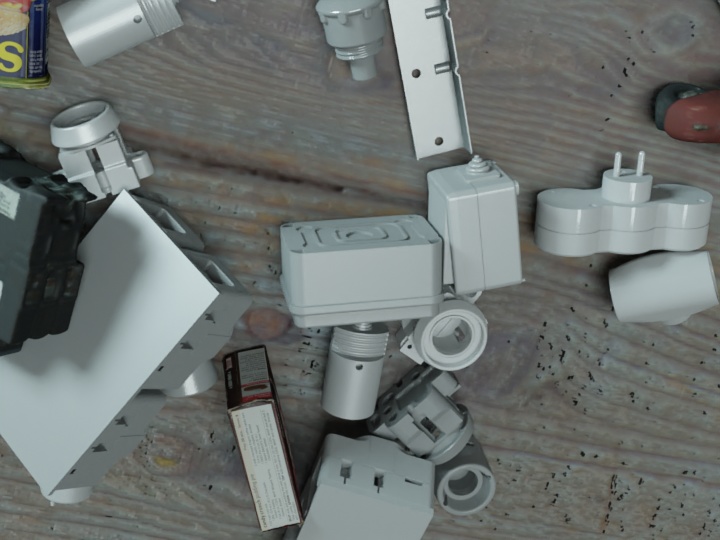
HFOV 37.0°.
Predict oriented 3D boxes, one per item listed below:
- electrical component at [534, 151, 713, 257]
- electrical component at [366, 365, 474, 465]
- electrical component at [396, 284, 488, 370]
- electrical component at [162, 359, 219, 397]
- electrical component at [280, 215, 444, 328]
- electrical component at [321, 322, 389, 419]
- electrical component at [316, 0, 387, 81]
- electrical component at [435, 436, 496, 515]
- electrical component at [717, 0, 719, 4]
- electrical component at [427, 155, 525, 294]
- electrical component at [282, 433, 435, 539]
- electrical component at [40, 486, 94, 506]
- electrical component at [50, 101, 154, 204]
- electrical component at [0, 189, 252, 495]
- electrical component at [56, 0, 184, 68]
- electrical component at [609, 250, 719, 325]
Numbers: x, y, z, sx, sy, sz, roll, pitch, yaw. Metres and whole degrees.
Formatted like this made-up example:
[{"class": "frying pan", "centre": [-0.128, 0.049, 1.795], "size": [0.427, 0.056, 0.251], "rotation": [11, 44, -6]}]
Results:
[{"class": "electrical component", "centre": [0.203, -0.055, 0.822], "size": [0.138, 0.052, 0.073], "rotation": [-3, 113, -10]}, {"class": "electrical component", "centre": [0.054, 0.118, 0.861], "size": [0.078, 0.058, 0.057], "rotation": [-41, 111, 7]}, {"class": "electrical component", "centre": [0.065, 0.042, 0.832], "size": [0.058, 0.057, 0.078], "rotation": [35, 102, -22]}, {"class": "electrical component", "centre": [-0.133, 0.061, 0.806], "size": [0.045, 0.045, 0.055], "rotation": [-13, 114, -6]}, {"class": "electrical component", "centre": [0.000, 0.000, 0.790], "size": [0.113, 0.078, 0.057], "rotation": [-4, 110, -9]}, {"class": "electrical component", "centre": [-0.003, 0.070, 0.837], "size": [0.043, 0.043, 0.081], "rotation": [5, 111, -13]}, {"class": "electrical component", "centre": [-0.002, -0.162, 0.741], "size": [0.048, 0.048, 0.062], "rotation": [-16, 121, -5]}, {"class": "electrical component", "centre": [0.083, 0.170, 0.894], "size": [0.055, 0.047, 0.055], "rotation": [-4, 113, -10]}, {"class": "electrical component", "centre": [0.278, -0.218, 0.767], "size": [0.050, 0.055, 0.089], "rotation": [-36, 114, 5]}, {"class": "electrical component", "centre": [0.082, -0.038, 0.799], "size": [0.061, 0.061, 0.096], "rotation": [-11, 114, -7]}, {"class": "electrical component", "centre": [-0.006, 0.206, 0.858], "size": [0.089, 0.061, 0.150], "rotation": [17, 126, -6]}, {"class": "electrical component", "centre": [-0.223, 0.142, 0.824], "size": [0.040, 0.040, 0.078], "rotation": [5, 111, -13]}, {"class": "electrical component", "centre": [-0.182, -0.082, 0.737], "size": [0.066, 0.048, 0.055], "rotation": [-18, 122, -3]}, {"class": "electrical component", "centre": [-0.174, 0.052, 0.755], "size": [0.105, 0.060, 0.186], "rotation": [45, 101, 21]}, {"class": "electrical component", "centre": [-0.152, -0.169, 0.707], "size": [0.081, 0.043, 0.043], "rotation": [-24, 115, -1]}, {"class": "electrical component", "centre": [0.246, 0.020, 0.862], "size": [0.077, 0.043, 0.079], "rotation": [-12, 152, 21]}]
